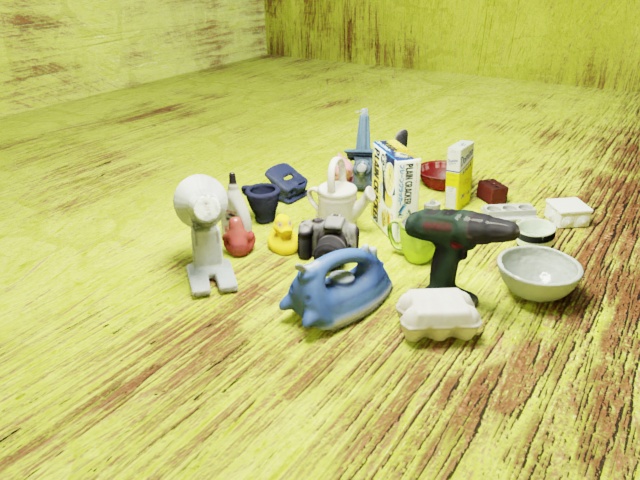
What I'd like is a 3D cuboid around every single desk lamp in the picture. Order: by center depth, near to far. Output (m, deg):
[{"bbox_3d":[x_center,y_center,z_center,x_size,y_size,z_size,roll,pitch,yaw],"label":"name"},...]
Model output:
[{"bbox_3d":[-0.244,-0.020,1.235,0.118,0.214,0.202,-9,28,-16],"label":"desk lamp"}]

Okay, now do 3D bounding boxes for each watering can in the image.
[{"bbox_3d":[0.051,-0.113,1.429,0.172,0.194,0.101,0,27,2],"label":"watering can"}]

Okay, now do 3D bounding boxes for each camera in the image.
[{"bbox_3d":[0.012,0.005,1.303,0.143,0.101,0.137,4,28,10],"label":"camera"}]

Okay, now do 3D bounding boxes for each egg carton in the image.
[{"bbox_3d":[0.219,0.140,1.067,0.150,0.069,0.107,-2,27,-3],"label":"egg carton"}]

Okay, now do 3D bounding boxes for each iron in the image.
[{"bbox_3d":[0.048,0.073,1.123,0.259,0.141,0.118,-21,33,-33],"label":"iron"}]

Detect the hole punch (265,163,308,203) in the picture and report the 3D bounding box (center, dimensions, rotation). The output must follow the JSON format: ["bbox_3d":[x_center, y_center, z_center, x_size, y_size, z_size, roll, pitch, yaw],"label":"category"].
[{"bbox_3d":[-0.094,-0.167,1.650,0.100,0.091,0.109,17,32,31],"label":"hole punch"}]

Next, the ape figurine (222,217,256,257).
[{"bbox_3d":[-0.194,-0.013,1.353,0.077,0.092,0.076,1,27,4],"label":"ape figurine"}]

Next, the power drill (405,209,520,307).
[{"bbox_3d":[0.270,0.033,1.121,0.228,0.208,0.076,20,34,35],"label":"power drill"}]

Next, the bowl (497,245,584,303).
[{"bbox_3d":[0.444,0.079,1.172,0.167,0.075,0.167,-1,27,1],"label":"bowl"}]

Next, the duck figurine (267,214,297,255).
[{"bbox_3d":[-0.089,-0.022,1.375,0.078,0.086,0.104,-10,29,-17],"label":"duck figurine"}]

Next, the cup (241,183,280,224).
[{"bbox_3d":[-0.159,-0.095,1.509,0.117,0.095,0.092,16,32,29],"label":"cup"}]

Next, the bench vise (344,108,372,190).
[{"bbox_3d":[0.140,-0.269,1.701,0.121,0.220,0.207,-6,28,-10],"label":"bench vise"}]

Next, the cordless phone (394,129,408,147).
[{"bbox_3d":[0.205,-0.217,1.636,0.093,0.185,0.148,15,31,28],"label":"cordless phone"}]

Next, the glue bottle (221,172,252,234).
[{"bbox_3d":[-0.210,-0.085,1.404,0.078,0.173,0.037,10,29,21],"label":"glue bottle"}]

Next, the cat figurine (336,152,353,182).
[{"bbox_3d":[0.068,-0.205,1.691,0.067,0.118,0.128,3,28,9],"label":"cat figurine"}]
